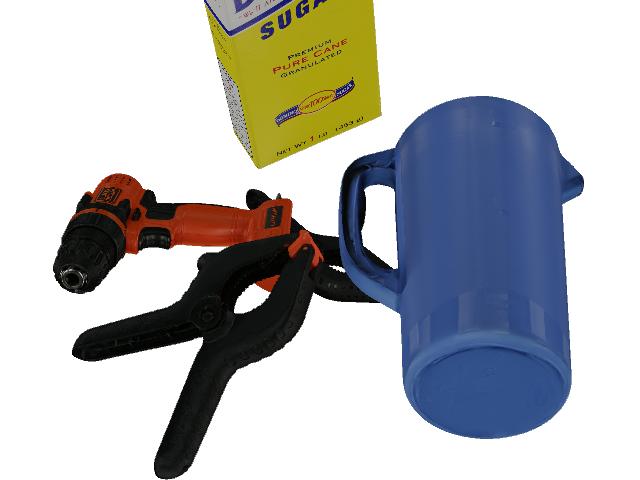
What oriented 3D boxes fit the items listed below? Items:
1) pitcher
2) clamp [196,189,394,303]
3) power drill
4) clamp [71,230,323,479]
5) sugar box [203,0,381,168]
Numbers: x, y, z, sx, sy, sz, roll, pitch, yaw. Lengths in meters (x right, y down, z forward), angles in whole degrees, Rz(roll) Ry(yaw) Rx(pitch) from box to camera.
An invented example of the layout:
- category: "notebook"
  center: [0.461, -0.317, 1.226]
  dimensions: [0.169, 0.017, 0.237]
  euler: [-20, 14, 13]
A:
- category: "pitcher"
  center: [0.104, 0.016, 0.768]
  dimensions: [0.149, 0.242, 0.145]
  euler: [-31, -58, 30]
- category: "clamp"
  center: [-0.018, 0.022, 1.129]
  dimensions: [0.210, 0.036, 0.164]
  euler: [24, 35, 12]
- category: "power drill"
  center: [-0.120, 0.000, 0.904]
  dimensions: [0.187, 0.057, 0.184]
  euler: [8, 26, -1]
- category: "clamp"
  center: [-0.064, 0.064, 0.664]
  dimensions: [0.171, 0.120, 0.039]
  euler: [-34, -26, 2]
- category: "sugar box"
  center: [-0.016, -0.128, 0.625]
  dimensions: [0.093, 0.048, 0.176]
  euler: [-25, -34, -11]
